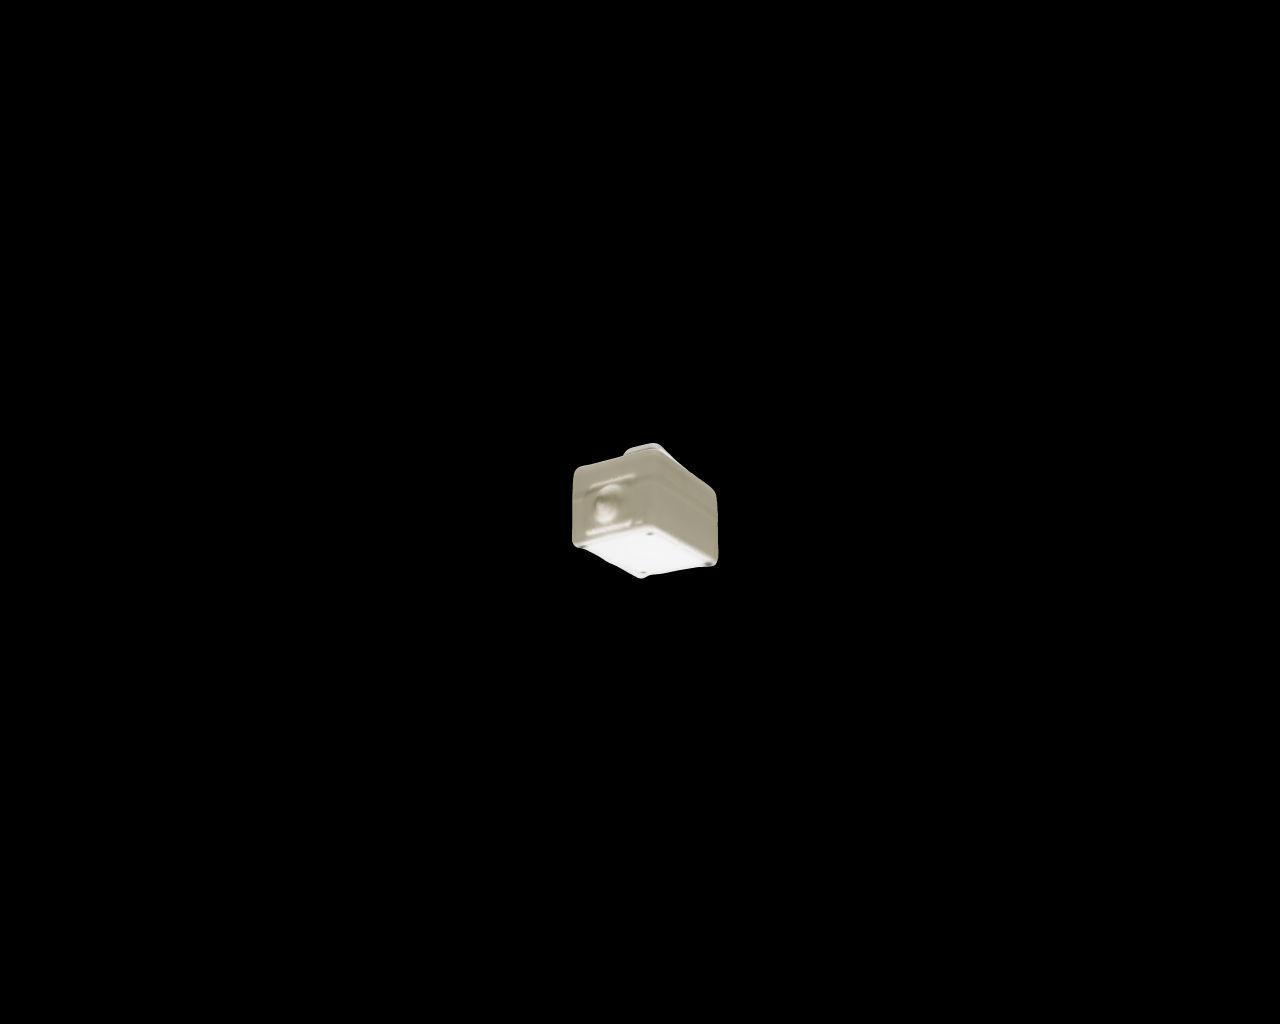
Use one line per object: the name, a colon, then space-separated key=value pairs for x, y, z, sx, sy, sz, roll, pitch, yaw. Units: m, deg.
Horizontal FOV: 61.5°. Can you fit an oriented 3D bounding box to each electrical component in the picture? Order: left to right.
electrical component: x=0.001 y=-0.003 z=0.650 sx=0.061 sy=0.061 sz=0.096 roll=-13 pitch=-26 yaw=29
